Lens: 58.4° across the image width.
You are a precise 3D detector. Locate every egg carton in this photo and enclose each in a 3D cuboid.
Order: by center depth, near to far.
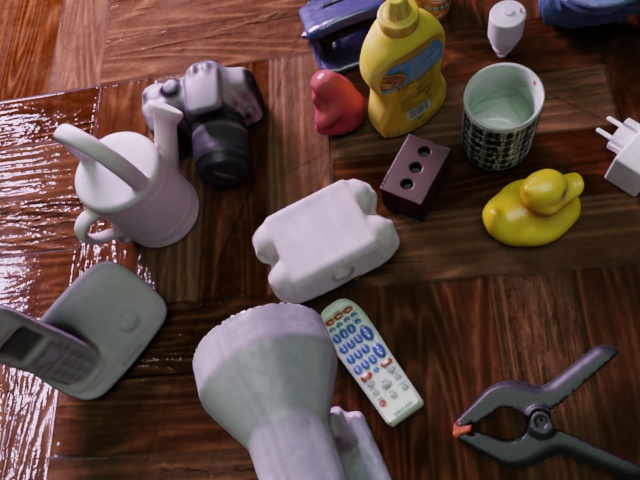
[{"bbox_3d":[0.006,0.002,0.631,0.150,0.069,0.107,-28,66,0],"label":"egg carton"}]

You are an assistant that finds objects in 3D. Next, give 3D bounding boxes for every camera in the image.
[{"bbox_3d":[-0.142,-0.138,0.698,0.143,0.101,0.137,-13,67,7],"label":"camera"}]

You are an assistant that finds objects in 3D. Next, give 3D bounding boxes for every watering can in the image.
[{"bbox_3d":[-0.216,-0.077,0.639,0.100,0.194,0.173,8,71,15],"label":"watering can"}]

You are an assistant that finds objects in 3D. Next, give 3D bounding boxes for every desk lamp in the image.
[{"bbox_3d":[-0.009,0.174,0.489,0.118,0.214,0.203,-27,66,1],"label":"desk lamp"}]

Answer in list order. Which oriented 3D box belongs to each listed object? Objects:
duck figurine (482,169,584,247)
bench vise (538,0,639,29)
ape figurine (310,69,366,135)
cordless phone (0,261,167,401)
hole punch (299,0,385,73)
[{"bbox_3d":[0.222,-0.040,0.593,0.104,0.086,0.077,-16,67,5],"label":"duck figurine"},{"bbox_3d":[0.351,-0.313,0.599,0.207,0.220,0.121,-9,68,8],"label":"bench vise"},{"bbox_3d":[0.014,-0.170,0.683,0.076,0.092,0.078,23,75,19],"label":"ape figurine"},{"bbox_3d":[-0.257,0.082,0.591,0.094,0.185,0.148,32,79,21],"label":"cordless phone"},{"bbox_3d":[0.027,-0.279,0.723,0.108,0.091,0.101,-20,67,4],"label":"hole punch"}]
